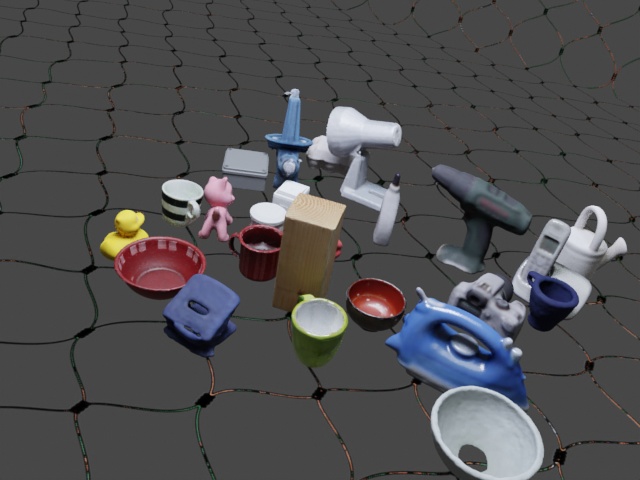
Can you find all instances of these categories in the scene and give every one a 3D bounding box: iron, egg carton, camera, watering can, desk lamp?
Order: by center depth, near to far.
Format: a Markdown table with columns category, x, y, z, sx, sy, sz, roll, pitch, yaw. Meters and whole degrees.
| category | x | y | z | sx | sy | sz | roll | pitch | yaw |
| --- | --- | --- | --- | --- | --- | --- | --- | --- | --- |
| iron | 0.250 | 0.182 | 0.967 | 0.257 | 0.141 | 0.119 | 25 | 37 | 18 |
| camera | 0.343 | 0.118 | 1.121 | 0.142 | 0.101 | 0.137 | 32 | 40 | 27 |
| watering can | 0.581 | 0.013 | 1.258 | 0.173 | 0.194 | 0.100 | -5 | 38 | -22 |
| desk lamp | 0.110 | -0.208 | 1.415 | 0.202 | 0.213 | 0.118 | 24 | 37 | 17 |
| egg carton | 0.039 | -0.227 | 1.548 | 0.150 | 0.069 | 0.107 | 13 | 35 | 2 |

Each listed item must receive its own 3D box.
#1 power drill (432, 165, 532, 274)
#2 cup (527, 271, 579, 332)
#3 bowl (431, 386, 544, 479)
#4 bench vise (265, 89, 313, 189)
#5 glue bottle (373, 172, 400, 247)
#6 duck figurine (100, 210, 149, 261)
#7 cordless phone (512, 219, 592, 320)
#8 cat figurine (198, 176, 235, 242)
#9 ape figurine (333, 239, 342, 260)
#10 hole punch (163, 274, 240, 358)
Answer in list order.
| category | x | y | z | sx | sy | sz | roll | pitch | yaw |
| --- | --- | --- | --- | --- | --- | --- | --- | --- | --- |
| power drill | 0.327 | -0.038 | 1.243 | 0.229 | 0.208 | 0.076 | 21 | 36 | 14 |
| cup | 0.445 | 0.127 | 1.145 | 0.092 | 0.095 | 0.117 | -9 | 39 | -27 |
| bowl | 0.237 | 0.304 | 0.849 | 0.167 | 0.075 | 0.167 | 8 | 35 | -5 |
| bench vise | -0.062 | -0.245 | 1.411 | 0.122 | 0.220 | 0.207 | -5 | 38 | -23 |
| glue bottle | 0.154 | -0.074 | 1.274 | 0.037 | 0.173 | 0.078 | 10 | 35 | -1 |
| duck figurine | -0.378 | -0.015 | 1.110 | 0.077 | 0.086 | 0.105 | 25 | 37 | 19 |
| cordless phone | 0.491 | 0.060 | 1.174 | 0.147 | 0.185 | 0.094 | 30 | 39 | 24 |
| cat figurine | -0.217 | -0.077 | 1.218 | 0.067 | 0.118 | 0.127 | 6 | 35 | -8 |
| ape figurine | 0.011 | 0.004 | 1.192 | 0.078 | 0.092 | 0.076 | 2 | 36 | -14 |
| hole punch | -0.198 | 0.125 | 0.960 | 0.108 | 0.091 | 0.101 | 26 | 37 | 20 |
